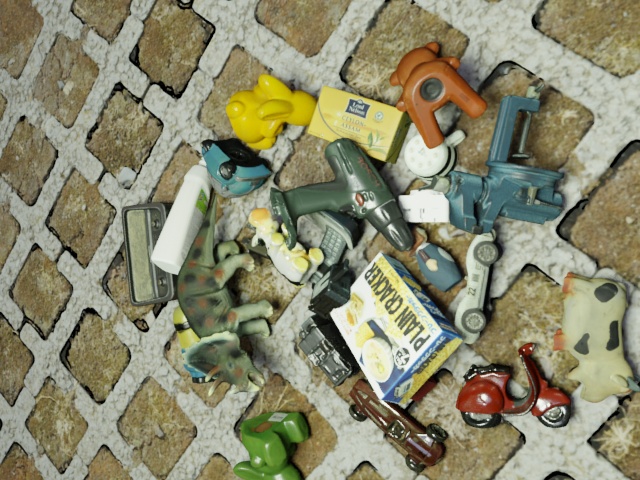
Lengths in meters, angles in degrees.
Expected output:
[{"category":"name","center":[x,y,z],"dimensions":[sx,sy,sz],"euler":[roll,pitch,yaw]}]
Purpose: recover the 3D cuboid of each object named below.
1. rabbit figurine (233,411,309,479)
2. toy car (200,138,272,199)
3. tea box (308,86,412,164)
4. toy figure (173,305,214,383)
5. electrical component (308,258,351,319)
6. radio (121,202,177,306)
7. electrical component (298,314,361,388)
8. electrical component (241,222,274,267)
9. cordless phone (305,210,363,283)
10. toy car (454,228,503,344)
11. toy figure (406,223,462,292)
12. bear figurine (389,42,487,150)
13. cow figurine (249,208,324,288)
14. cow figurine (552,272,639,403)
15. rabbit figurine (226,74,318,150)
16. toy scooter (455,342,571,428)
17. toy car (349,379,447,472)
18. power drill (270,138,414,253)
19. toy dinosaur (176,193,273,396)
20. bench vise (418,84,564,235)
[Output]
[{"category":"rabbit figurine","center":[-0.099,0.447,1.079],"dimensions":[0.159,0.121,0.170],"euler":[-11,102,29]},{"category":"toy car","center":[-0.186,-0.140,1.111],"dimensions":[0.162,0.109,0.102],"euler":[39,124,28]},{"category":"tea box","center":[0.074,-0.214,1.001],"dimensions":[0.170,0.068,0.098],"euler":[23,102,24]},{"category":"toy figure","center":[-0.266,0.220,1.163],"dimensions":[0.082,0.089,0.180],"euler":[-9,85,18]},{"category":"electrical component","center":[0.029,0.084,0.995],"dimensions":[0.047,0.075,0.119],"euler":[32,125,-18]},{"category":"radio","center":[-0.368,0.030,1.214],"dimensions":[0.131,0.073,0.229],"euler":[-7,89,26]},{"category":"electrical component","center":[0.023,0.200,1.011],"dimensions":[0.058,0.115,0.134],"euler":[-46,75,17]},{"category":"electrical component","center":[-0.117,0.011,1.114],"dimensions":[0.102,0.045,0.078],"euler":[15,69,22]},{"category":"cordless phone","center":[-0.003,-0.003,1.046],"dimensions":[0.147,0.089,0.184],"euler":[37,125,20]},{"category":"toy car","center":[0.268,0.076,0.912],"dimensions":[0.056,0.073,0.201],"euler":[10,96,24]},{"category":"toy figure","center":[0.187,0.023,0.957],"dimensions":[0.058,0.064,0.154],"euler":[-33,69,-14]},{"category":"bear figurine","center":[0.186,-0.254,0.909],"dimensions":[0.120,0.196,0.132],"euler":[-36,106,17]},{"category":"cow figurine","center":[-0.076,0.014,1.039],"dimensions":[0.167,0.068,0.098],"euler":[45,145,16]},{"category":"cow figurine","center":[0.433,0.155,0.835],"dimensions":[0.127,0.085,0.194],"euler":[8,94,31]},{"category":"rabbit figurine","center":[-0.085,-0.258,1.042],"dimensions":[0.173,0.162,0.122],"euler":[0,80,12]},{"category":"toy scooter","center":[0.315,0.240,0.896],"dimensions":[0.184,0.075,0.135],"euler":[-8,88,22]},{"category":"toy car","center":[0.138,0.339,0.996],"dimensions":[0.202,0.053,0.089],"euler":[37,109,19]},{"category":"power drill","center":[0.030,-0.053,0.920],"dimensions":[0.207,0.086,0.232],"euler":[-22,79,-7]},{"category":"toy dinosaur","center":[-0.214,0.115,1.068],"dimensions":[0.405,0.192,0.131],"euler":[64,152,13]},{"category":"bench vise","center":[0.289,-0.125,0.850],"dimensions":[0.224,0.129,0.240],"euler":[11,98,0]}]
